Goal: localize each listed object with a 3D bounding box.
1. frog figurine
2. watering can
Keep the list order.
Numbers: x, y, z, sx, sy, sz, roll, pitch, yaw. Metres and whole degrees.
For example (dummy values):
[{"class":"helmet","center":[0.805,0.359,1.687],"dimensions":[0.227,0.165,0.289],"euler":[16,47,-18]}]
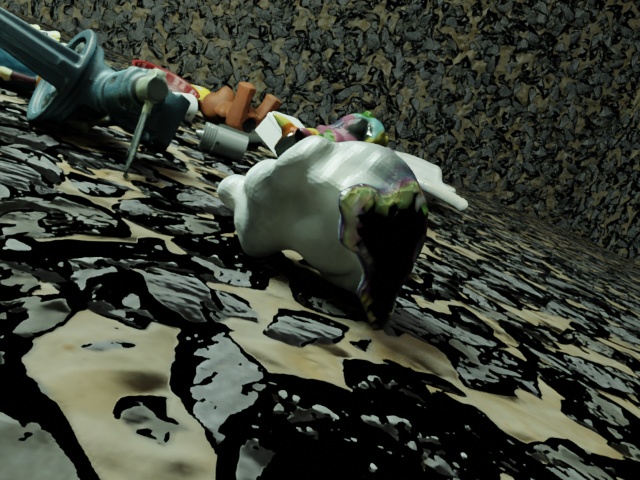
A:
[{"class":"frog figurine","center":[0.001,-0.021,0.418],"dimensions":[0.161,0.124,0.135],"euler":[22,-24,43]},{"class":"watering can","center":[0.239,-0.148,1.276],"dimensions":[0.224,0.103,0.351],"euler":[20,14,-4]}]
